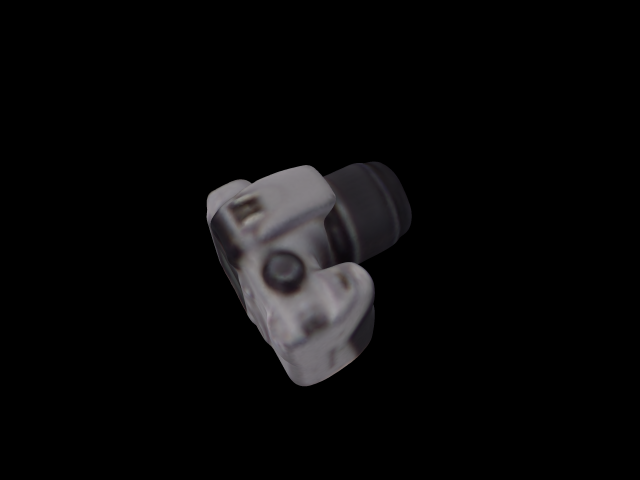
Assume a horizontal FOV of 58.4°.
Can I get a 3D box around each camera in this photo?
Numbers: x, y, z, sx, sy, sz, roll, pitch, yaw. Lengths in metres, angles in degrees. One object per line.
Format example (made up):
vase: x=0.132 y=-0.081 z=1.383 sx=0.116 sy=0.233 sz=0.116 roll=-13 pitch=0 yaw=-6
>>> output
camera: x=0.004 y=0.001 z=0.400 sx=0.137 sy=0.101 sz=0.143 roll=-26 pitch=60 yaw=-16
